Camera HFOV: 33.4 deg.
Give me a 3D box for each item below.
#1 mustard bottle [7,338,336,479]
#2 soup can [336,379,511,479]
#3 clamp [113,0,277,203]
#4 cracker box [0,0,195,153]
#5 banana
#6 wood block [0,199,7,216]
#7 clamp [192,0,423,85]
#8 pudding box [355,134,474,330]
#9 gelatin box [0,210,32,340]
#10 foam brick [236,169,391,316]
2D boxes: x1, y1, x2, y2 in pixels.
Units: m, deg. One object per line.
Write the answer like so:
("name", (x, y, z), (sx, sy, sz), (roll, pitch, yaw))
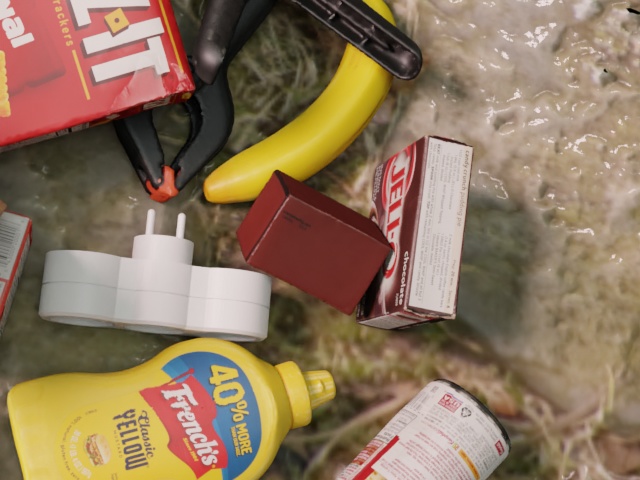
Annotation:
("mustard bottle", (-0.082, 0.110, 0.637), (0.191, 0.058, 0.096), (-13, 82, -18))
("soup can", (0.062, 0.144, 0.666), (0.102, 0.069, 0.068), (-42, 93, -19))
("clamp", (-0.100, -0.113, 0.683), (0.120, 0.039, 0.171), (17, 73, -12))
("cracker box", (-0.195, -0.130, 0.600), (0.213, 0.072, 0.164), (-18, 97, -10))
("banana", (0.001, -0.091, 0.711), (0.070, 0.037, 0.197), (29, 72, 9))
("wood block", (-0.262, -0.043, 0.508), (0.206, 0.091, 0.090), (40, 87, -14))
("clamp", (-0.044, -0.175, 0.673), (0.164, 0.036, 0.210), (-15, 64, -40))
("pudding box", (0.059, -0.002, 0.680), (0.039, 0.090, 0.113), (9, 78, -15))
("gelatin box", (-0.193, 0.031, 0.613), (0.030, 0.073, 0.089), (18, 77, -11))
("foam brick", (-0.004, 0.001, 0.667), (0.078, 0.051, 0.053), (29, 103, -19))
